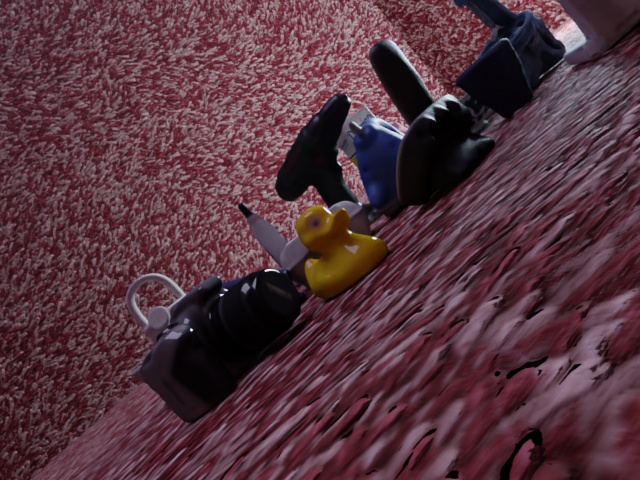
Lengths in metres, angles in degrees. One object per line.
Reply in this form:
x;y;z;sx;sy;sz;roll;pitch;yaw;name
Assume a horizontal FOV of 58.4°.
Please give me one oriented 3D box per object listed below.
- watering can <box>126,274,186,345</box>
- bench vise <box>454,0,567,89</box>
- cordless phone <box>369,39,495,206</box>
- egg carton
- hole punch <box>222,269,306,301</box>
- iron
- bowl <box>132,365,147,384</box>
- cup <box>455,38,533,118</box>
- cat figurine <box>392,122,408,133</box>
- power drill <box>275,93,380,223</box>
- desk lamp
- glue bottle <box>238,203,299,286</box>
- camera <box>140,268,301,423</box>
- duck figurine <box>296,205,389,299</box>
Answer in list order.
-0.264;0.143;1.027;0.101;0.194;0.172;-42;3;-29;watering can
0.309;-0.360;0.988;0.121;0.220;0.208;-39;3;33;bench vise
0.102;-0.143;0.673;0.094;0.185;0.148;-38;4;41;cordless phone
0.008;0.003;0.851;0.150;0.069;0.107;-40;3;1;egg carton
-0.083;0.071;0.768;0.101;0.091;0.108;-41;3;-11;hole punch
0.114;-0.136;0.885;0.118;0.141;0.259;-39;3;21;iron
-0.193;0.170;0.862;0.167;0.075;0.167;-40;3;3;bowl
0.262;-0.229;0.832;0.091;0.095;0.118;-39;3;32;cup
0.210;-0.225;1.278;0.127;0.118;0.067;-39;3;22;cat figurine
0.030;-0.117;1.025;0.229;0.208;0.076;-39;3;35;power drill
0.293;-0.325;0.685;0.118;0.213;0.203;-40;3;15;desk lamp
-0.082;0.004;0.983;0.037;0.173;0.078;-41;3;-12;glue bottle
-0.096;0.086;0.580;0.136;0.101;0.143;-39;3;31;camera
0.009;0.006;0.588;0.078;0.086;0.104;-43;4;-41;duck figurine
